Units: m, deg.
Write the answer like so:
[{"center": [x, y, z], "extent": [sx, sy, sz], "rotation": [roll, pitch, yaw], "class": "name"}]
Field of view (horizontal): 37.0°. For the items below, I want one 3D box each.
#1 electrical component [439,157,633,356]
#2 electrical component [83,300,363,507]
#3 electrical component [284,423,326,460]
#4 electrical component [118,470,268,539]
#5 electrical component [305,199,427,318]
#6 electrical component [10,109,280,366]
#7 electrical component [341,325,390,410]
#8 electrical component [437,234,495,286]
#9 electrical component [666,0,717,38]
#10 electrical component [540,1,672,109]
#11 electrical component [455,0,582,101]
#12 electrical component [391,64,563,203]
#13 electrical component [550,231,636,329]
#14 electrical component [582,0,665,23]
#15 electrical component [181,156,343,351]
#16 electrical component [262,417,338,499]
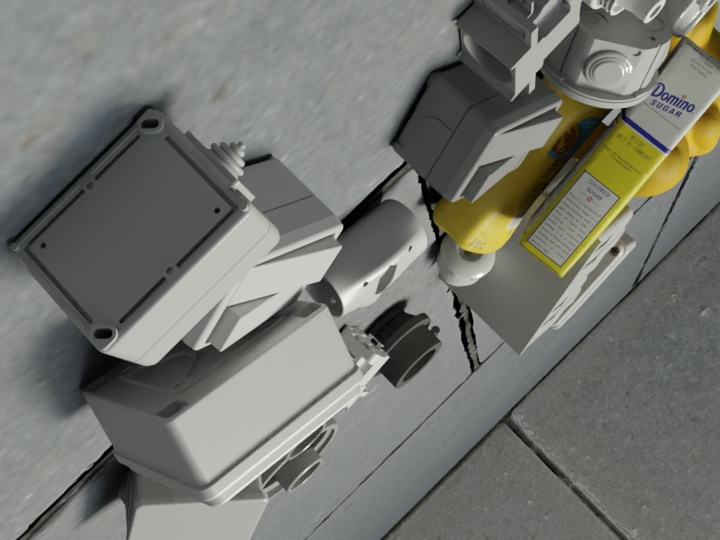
[{"center": [0.150, -0.021, 0.936], "extent": [0.060, 0.105, 0.186], "rotation": [-36, 162, -30], "class": "electrical component"}, {"center": [-0.074, 0.063, 0.574], "extent": [0.109, 0.056, 0.109], "rotation": [-36, -157, -30], "class": "electrical component"}, {"center": [-0.060, 0.108, 0.811], "extent": [0.108, 0.060, 0.108], "rotation": [-41, 164, -14], "class": "electrical component"}, {"center": [-0.117, 0.157, 0.748], "extent": [0.100, 0.048, 0.099], "rotation": [1, 145, -18], "class": "electrical component"}, {"center": [0.000, 0.000, 0.722], "extent": [0.077, 0.043, 0.079], "rotation": [-38, 164, -24], "class": "electrical component"}, {"center": [-0.080, -0.015, 0.442], "extent": [0.096, 0.062, 0.061], "rotation": [-45, 165, -1], "class": "electrical component"}, {"center": [-0.011, 0.082, 0.906], "extent": [0.063, 0.042, 0.081], "rotation": [-48, 165, 6], "class": "electrical component"}, {"center": [0.087, -0.006, 0.932], "extent": [0.048, 0.048, 0.062], "rotation": [-39, 170, -22], "class": "electrical component"}, {"center": [0.221, -0.211, 0.716], "extent": [0.095, 0.059, 0.054], "rotation": [-51, 163, 21], "class": "electrical component"}, {"center": [0.157, -0.146, 0.686], "extent": [0.080, 0.080, 0.051], "rotation": [-35, 156, -32], "class": "electrical component"}, {"center": [0.090, -0.138, 0.605], "extent": [0.063, 0.042, 0.081], "rotation": [-48, 166, -5], "class": "electrical component"}, {"center": [0.079, -0.089, 0.661], "extent": [0.096, 0.061, 0.061], "rotation": [-29, 158, -45], "class": "electrical component"}, {"center": [0.188, -0.019, 1.034], "extent": [0.108, 0.109, 0.056], "rotation": [-52, 166, 23], "class": "electrical component"}, {"center": [0.151, -0.171, 0.634], "extent": [0.043, 0.062, 0.043], "rotation": [-41, 164, -14], "class": "electrical component"}, {"center": [-0.061, -0.005, 0.516], "extent": [0.096, 0.061, 0.061], "rotation": [-25, 155, -52], "class": "electrical component"}, {"center": [-0.066, 0.153, 0.911], "extent": [0.108, 0.060, 0.108], "rotation": [-41, 164, -14], "class": "electrical component"}]
